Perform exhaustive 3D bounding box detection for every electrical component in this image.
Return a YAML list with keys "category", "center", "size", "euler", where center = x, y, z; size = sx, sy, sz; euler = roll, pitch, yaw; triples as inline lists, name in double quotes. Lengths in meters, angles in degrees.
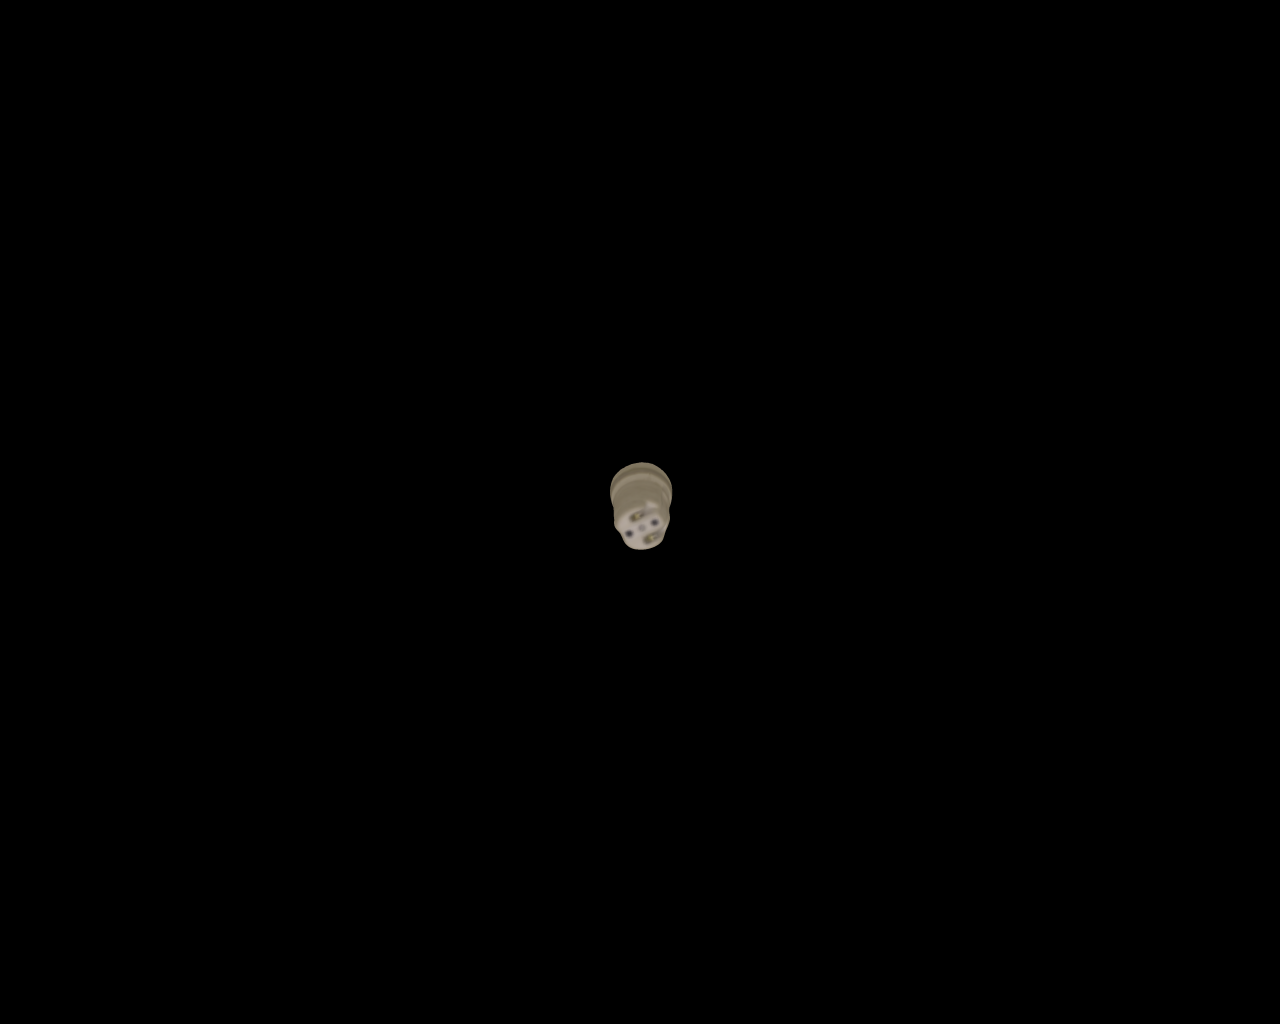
- category: "electrical component"
  center: [0.001, -0.003, 0.650]
  size: [0.040, 0.040, 0.046]
  euler: [0, 34, 0]
